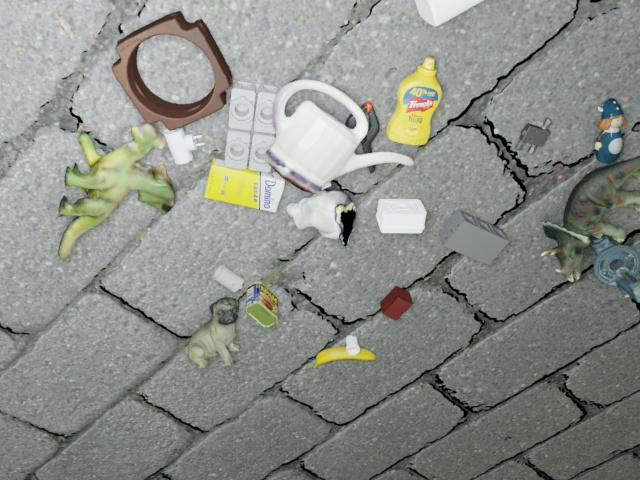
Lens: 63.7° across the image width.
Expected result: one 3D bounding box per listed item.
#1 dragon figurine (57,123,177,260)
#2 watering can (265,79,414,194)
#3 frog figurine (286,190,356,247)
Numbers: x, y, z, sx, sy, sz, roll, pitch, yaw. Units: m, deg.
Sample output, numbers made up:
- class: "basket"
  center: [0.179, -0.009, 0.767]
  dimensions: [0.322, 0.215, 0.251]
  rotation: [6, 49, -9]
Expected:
- class: "dragon figurine"
  center: [-0.458, -0.103, 1.191]
  dimensions: [0.242, 0.125, 0.402]
  rotation: [10, 124, -22]
- class: "watering can"
  center: [0.029, -0.193, 1.124]
  dimensions: [0.344, 0.106, 0.222]
  rotation: [33, 104, -23]
- class: "frog figurine"
  center: [0.004, -0.064, 1.273]
  dimensions: [0.160, 0.125, 0.134]
  rotation: [14, 150, 31]
